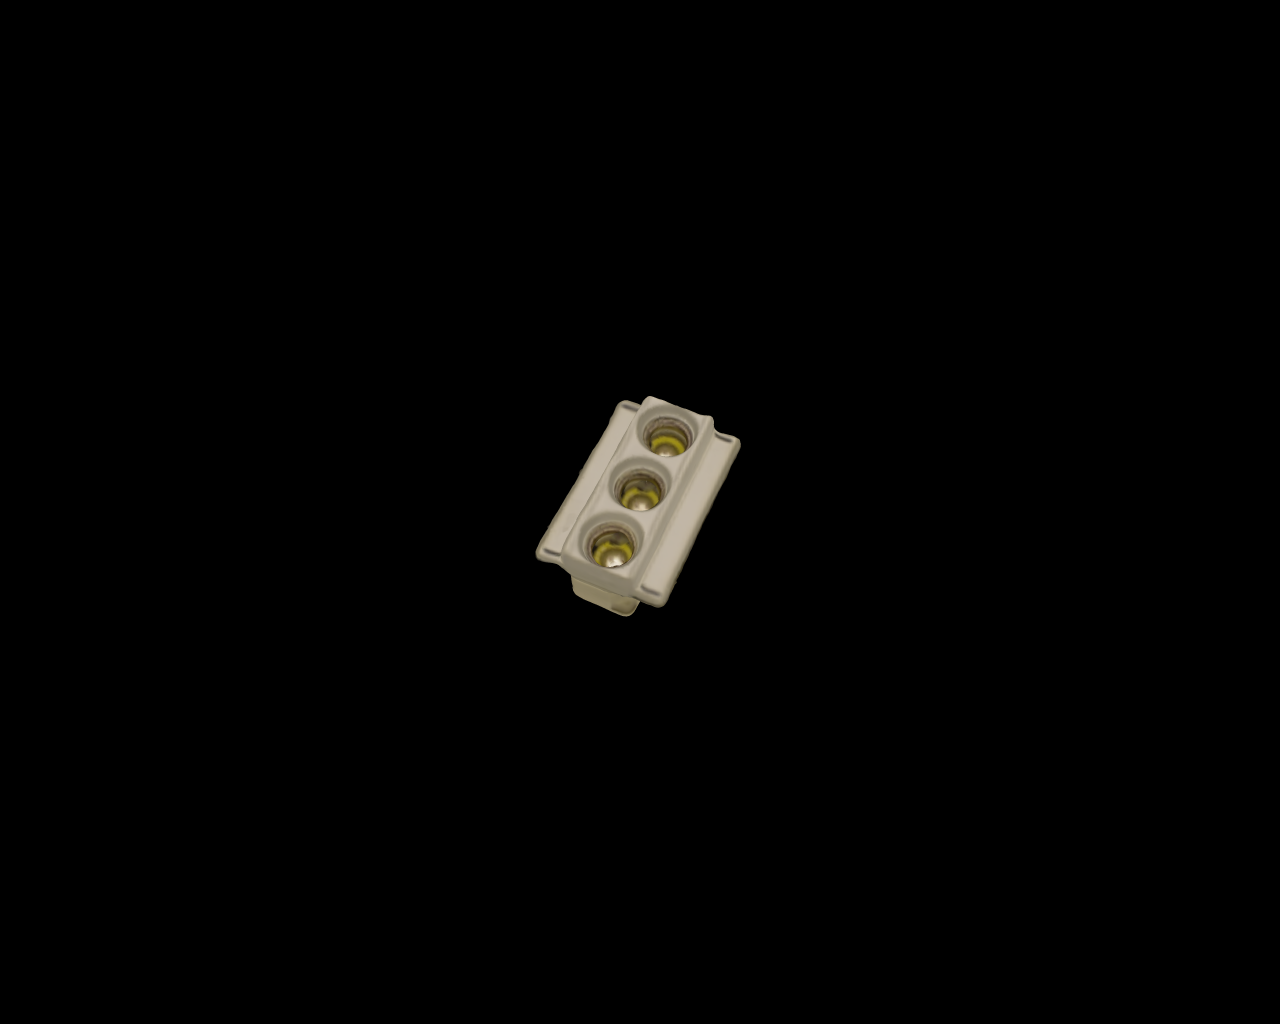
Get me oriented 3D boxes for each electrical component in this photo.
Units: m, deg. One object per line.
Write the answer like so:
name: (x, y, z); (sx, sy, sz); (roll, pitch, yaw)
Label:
electrical component: (0.001, -0.003, 0.650); (0.079, 0.121, 0.063); (21, -28, 12)
